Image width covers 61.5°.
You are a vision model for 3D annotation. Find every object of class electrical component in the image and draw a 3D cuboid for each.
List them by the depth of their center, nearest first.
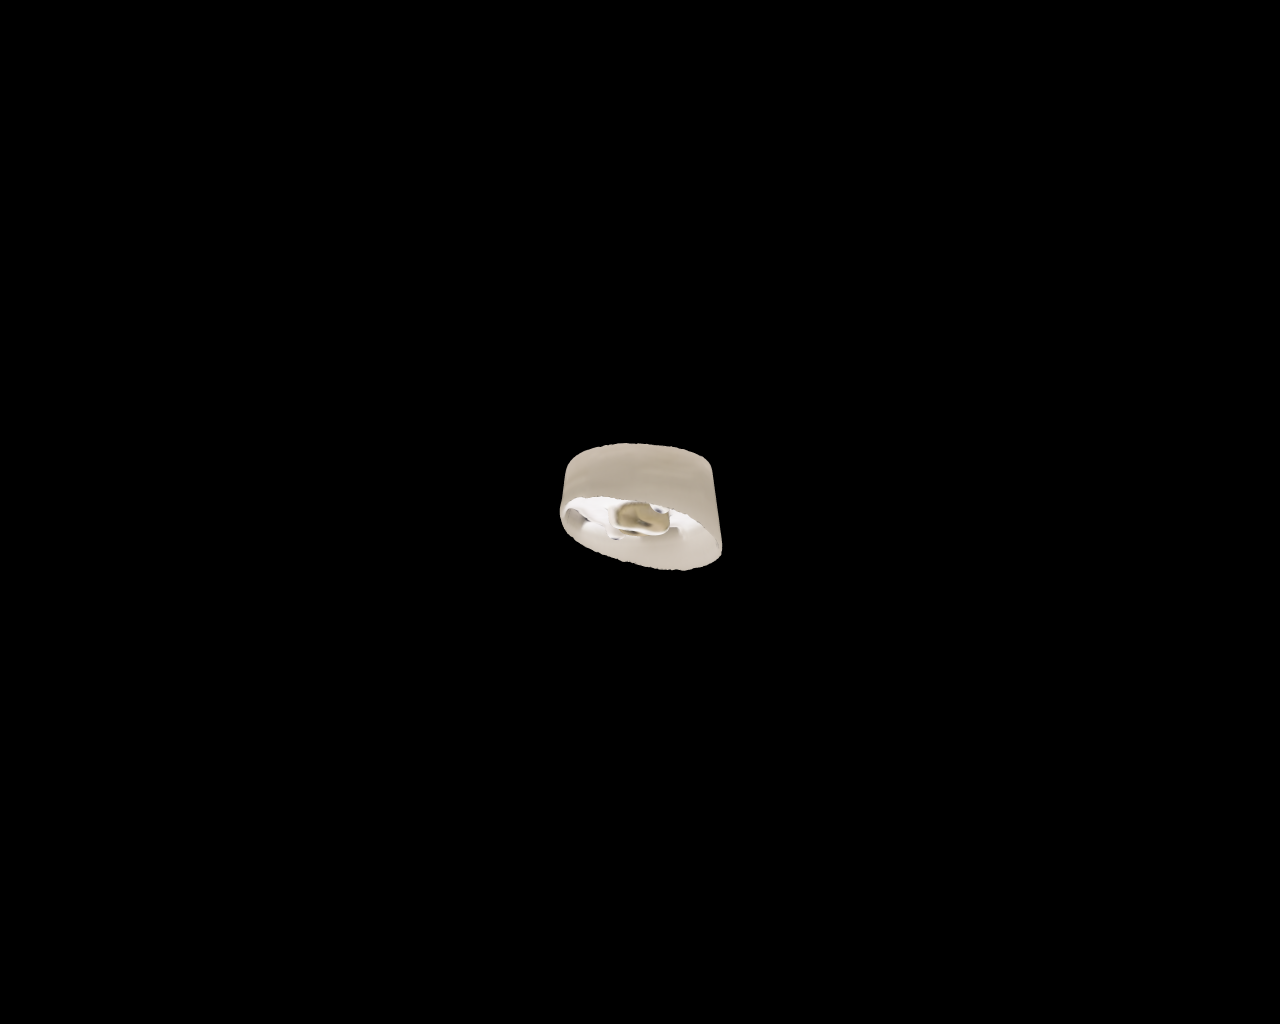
[{"bbox_3d":[0.001,-0.003,0.650,0.099,0.064,0.099,0,-19,0],"label":"electrical component"}]
